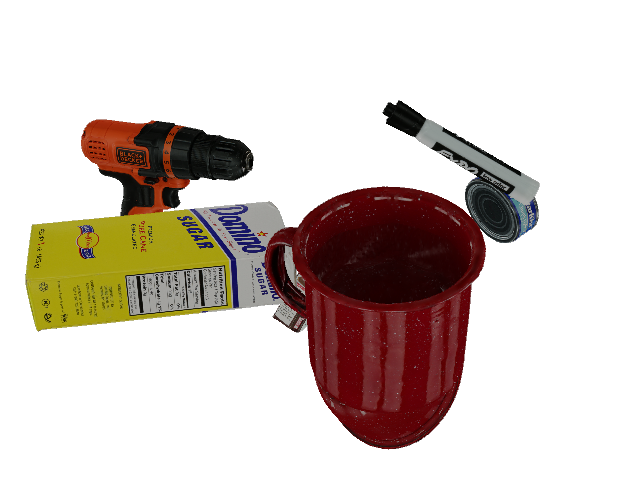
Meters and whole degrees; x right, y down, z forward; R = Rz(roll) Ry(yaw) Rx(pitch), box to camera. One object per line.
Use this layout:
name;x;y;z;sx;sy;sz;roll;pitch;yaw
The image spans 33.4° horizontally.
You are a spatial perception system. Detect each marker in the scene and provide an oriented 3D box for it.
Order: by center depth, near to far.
marker;0.097;-0.062;0.747;0.121;0.020;0.020;30;-3;-4

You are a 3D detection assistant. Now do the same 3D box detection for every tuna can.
tuna can;0.205;-0.040;1.217;0.033;0.086;0.086;-33;15;-24

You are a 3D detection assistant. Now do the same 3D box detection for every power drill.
power drill;-0.149;-0.030;1.086;0.185;0.188;0.057;11;30;22

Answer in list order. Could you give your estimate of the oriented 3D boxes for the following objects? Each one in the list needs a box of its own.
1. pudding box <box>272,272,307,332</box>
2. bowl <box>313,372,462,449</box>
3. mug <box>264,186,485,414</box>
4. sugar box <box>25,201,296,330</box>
pudding box;0.001;0.046;1.241;0.039;0.090;0.113;35;33;9
bowl;0.045;0.100;0.932;0.162;0.162;0.055;0;-9;44
mug;0.023;0.029;0.541;0.117;0.081;0.093;17;43;22
sugar box;-0.110;0.015;0.737;0.176;0.048;0.093;-9;27;-9
